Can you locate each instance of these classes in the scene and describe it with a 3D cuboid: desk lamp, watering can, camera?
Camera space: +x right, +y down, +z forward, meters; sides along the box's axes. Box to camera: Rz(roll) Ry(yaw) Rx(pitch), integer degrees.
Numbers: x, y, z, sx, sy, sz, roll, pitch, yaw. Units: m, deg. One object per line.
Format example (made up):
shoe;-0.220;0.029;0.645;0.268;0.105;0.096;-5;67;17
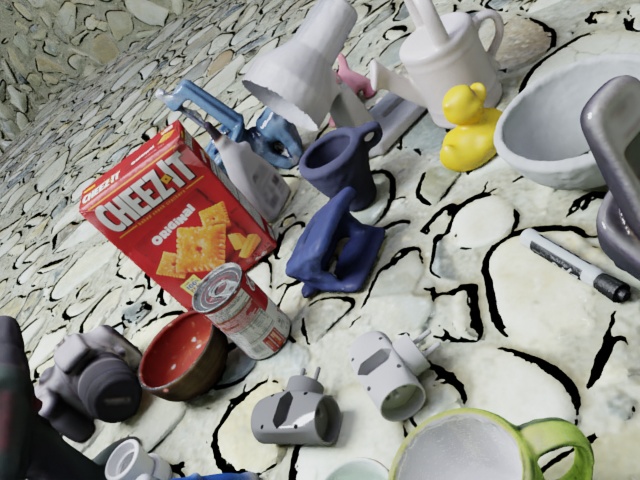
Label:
desk lamp;0.022;-0.216;0.805;0.203;0.214;0.117;-46;34;-11
watering can;0.147;-0.243;0.736;0.173;0.195;0.100;-42;33;-4
camera;-0.297;0.188;0.735;0.143;0.101;0.136;-50;35;-16

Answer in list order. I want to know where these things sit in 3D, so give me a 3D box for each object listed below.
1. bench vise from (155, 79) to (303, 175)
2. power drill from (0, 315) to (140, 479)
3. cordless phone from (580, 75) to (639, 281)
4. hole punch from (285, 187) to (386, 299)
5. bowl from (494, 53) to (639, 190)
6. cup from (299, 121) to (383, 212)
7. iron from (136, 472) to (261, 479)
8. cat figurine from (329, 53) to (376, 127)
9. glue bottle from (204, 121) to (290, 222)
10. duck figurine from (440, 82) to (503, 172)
bench vise;-0.143;-0.191;0.929;0.207;0.220;0.121;-40;33;-2
power drill;-0.290;0.209;0.603;0.075;0.209;0.229;-34;34;8
cordless phone;0.261;-0.060;0.417;0.148;0.186;0.093;-49;35;-14
hole punch;0.006;0.002;0.673;0.100;0.091;0.109;-5;46;40
bowl;0.264;-0.104;0.567;0.167;0.075;0.167;-25;36;20
cup;0.044;-0.093;0.747;0.117;0.095;0.091;-35;34;7
iron;-0.165;0.278;0.463;0.118;0.142;0.259;9;56;48
cat figurine;0.023;-0.252;0.936;0.067;0.118;0.128;-3;48;42
glue bottle;-0.112;-0.107;0.842;0.037;0.174;0.078;-9;44;37
duck figurine;0.174;-0.142;0.689;0.105;0.086;0.077;-50;35;-17
